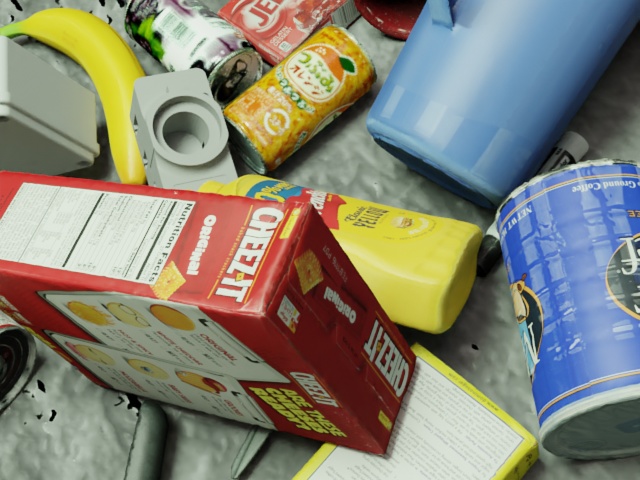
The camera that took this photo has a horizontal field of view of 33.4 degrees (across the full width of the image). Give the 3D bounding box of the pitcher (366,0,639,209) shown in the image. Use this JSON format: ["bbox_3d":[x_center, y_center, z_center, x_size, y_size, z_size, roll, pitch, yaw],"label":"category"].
[{"bbox_3d":[0.125,-0.150,0.658,0.149,0.145,0.243,31,91,1],"label":"pitcher"}]

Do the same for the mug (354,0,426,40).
[{"bbox_3d":[0.062,-0.207,0.754,0.117,0.093,0.081,20,56,-19],"label":"mug"}]

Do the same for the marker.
[{"bbox_3d":[0.132,-0.022,0.688,0.020,0.020,0.121,34,73,25],"label":"marker"}]

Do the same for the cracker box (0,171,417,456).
[{"bbox_3d":[-0.074,0.037,0.589,0.214,0.164,0.072,7,61,30],"label":"cracker box"}]

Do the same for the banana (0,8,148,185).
[{"bbox_3d":[-0.164,-0.118,0.791,0.069,0.037,0.198,-46,61,6],"label":"banana"}]

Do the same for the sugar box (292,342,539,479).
[{"bbox_3d":[0.033,0.153,0.600,0.093,0.048,0.176,38,78,27],"label":"sugar box"}]

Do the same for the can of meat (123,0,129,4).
[{"bbox_3d":[-0.132,-0.232,0.833,0.102,0.057,0.084,-43,65,-12],"label":"can of meat"}]

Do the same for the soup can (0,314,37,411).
[{"bbox_3d":[-0.243,0.062,0.689,0.102,0.068,0.068,30,71,24],"label":"soup can"}]

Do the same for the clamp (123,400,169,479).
[{"bbox_3d":[-0.115,0.178,0.619,0.120,0.039,0.171,-34,68,-4],"label":"clamp"}]

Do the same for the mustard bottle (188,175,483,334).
[{"bbox_3d":[-0.004,0.000,0.646,0.192,0.058,0.096,14,26,17],"label":"mustard bottle"}]

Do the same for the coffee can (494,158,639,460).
[{"bbox_3d":[0.162,0.040,0.601,0.103,0.103,0.140,-10,61,6],"label":"coffee can"}]

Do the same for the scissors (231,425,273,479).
[{"bbox_3d":[-0.014,0.049,0.681,0.201,0.016,0.096,-44,62,-14],"label":"scissors"}]

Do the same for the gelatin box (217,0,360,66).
[{"bbox_3d":[-0.020,-0.172,0.792,0.073,0.030,0.089,38,74,26],"label":"gelatin box"}]
